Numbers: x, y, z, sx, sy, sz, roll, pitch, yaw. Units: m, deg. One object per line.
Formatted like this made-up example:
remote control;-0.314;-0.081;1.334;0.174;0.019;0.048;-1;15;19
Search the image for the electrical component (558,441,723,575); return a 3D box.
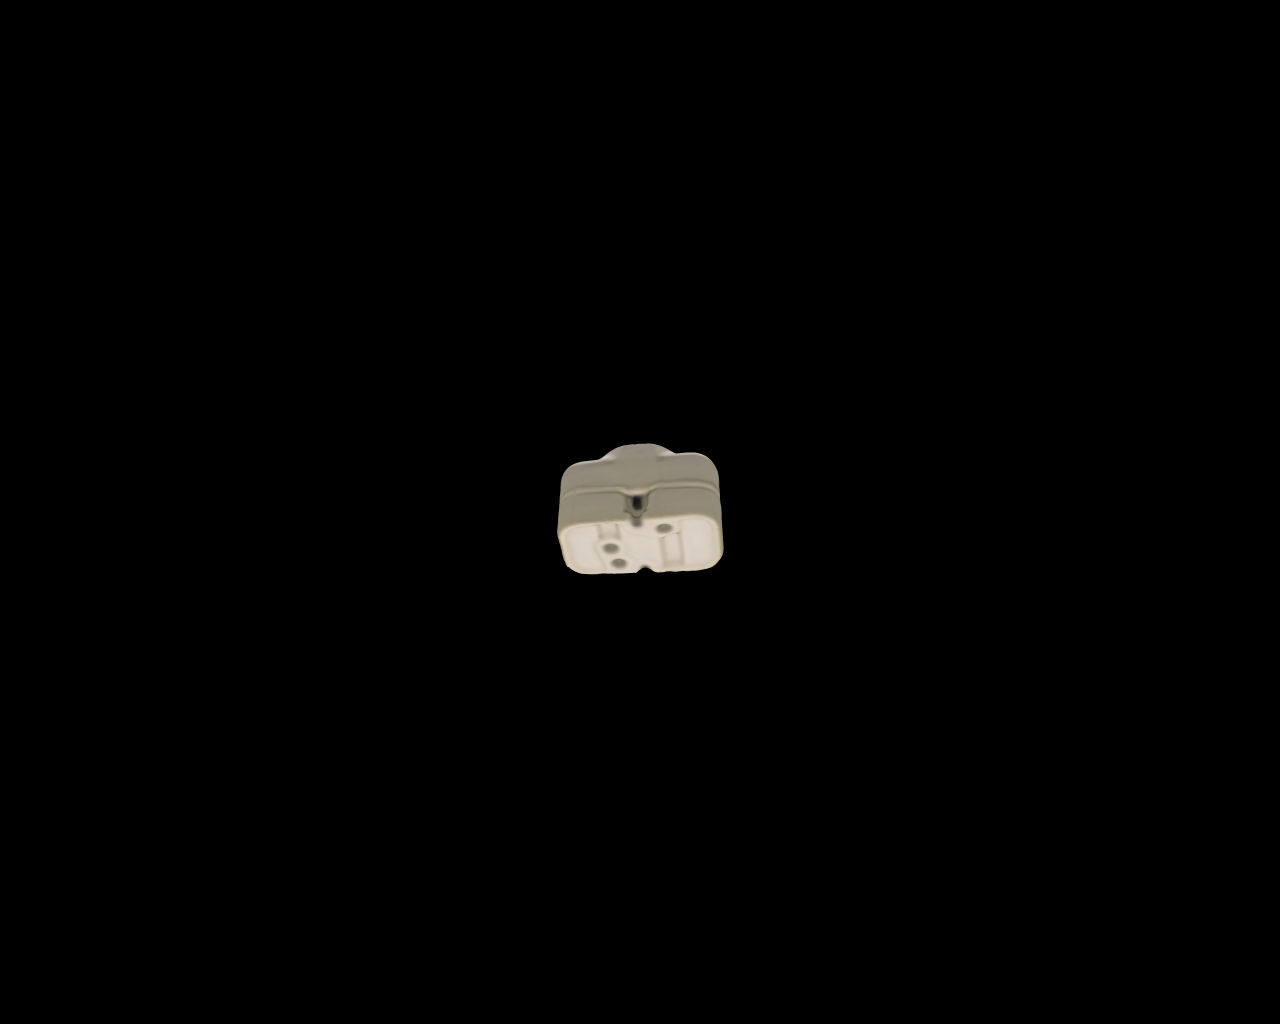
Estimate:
electrical component;0.001;-0.003;0.650;0.095;0.059;0.053;-4;-39;5
